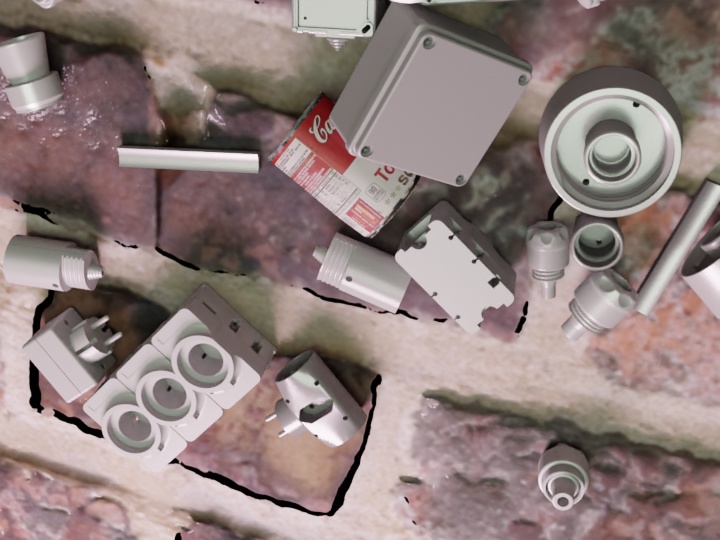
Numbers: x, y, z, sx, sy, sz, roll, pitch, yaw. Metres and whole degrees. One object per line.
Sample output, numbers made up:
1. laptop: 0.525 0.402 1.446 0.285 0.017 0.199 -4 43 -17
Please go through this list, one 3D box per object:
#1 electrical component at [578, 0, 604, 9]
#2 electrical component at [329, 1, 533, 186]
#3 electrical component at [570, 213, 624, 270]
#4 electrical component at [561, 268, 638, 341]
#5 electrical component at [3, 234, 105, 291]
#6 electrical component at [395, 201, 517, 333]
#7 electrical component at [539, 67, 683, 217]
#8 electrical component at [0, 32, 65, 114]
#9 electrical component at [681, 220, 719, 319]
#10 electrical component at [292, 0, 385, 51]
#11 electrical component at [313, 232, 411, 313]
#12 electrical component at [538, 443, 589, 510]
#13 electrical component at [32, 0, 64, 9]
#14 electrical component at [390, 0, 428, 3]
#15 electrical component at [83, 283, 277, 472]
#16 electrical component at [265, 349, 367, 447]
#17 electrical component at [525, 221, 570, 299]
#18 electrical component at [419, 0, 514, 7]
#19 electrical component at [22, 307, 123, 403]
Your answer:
1. electrical component: 0.179 -0.214 0.757 0.062 0.048 0.048 -14 110 9
2. electrical component: 0.051 -0.127 0.786 0.109 0.056 0.108 13 121 -34
3. electrical component: 0.184 -0.026 0.834 0.040 0.046 0.040 4 113 9
4. electrical component: 0.188 0.030 0.859 0.043 0.043 0.062 38 116 -6
5. electrical component: -0.261 -0.004 0.932 0.081 0.043 0.043 8 114 7
6. electrical component: 0.078 -0.004 0.858 0.089 0.055 0.050 45 113 -9
7. electrical component: 0.186 -0.091 0.798 0.108 0.060 0.108 4 113 9
8. electrical component: -0.267 -0.159 0.866 0.045 0.045 0.055 -10 111 15
9. electrical component: 0.289 -0.010 0.795 0.064 0.099 0.099 43 114 -1
10. electrical component: -0.014 -0.210 0.786 0.062 0.061 0.096 5 114 9
11. electrical component: 0.000 0.000 0.883 0.081 0.043 0.043 23 115 0
12. electrical component: 0.173 0.179 0.915 0.043 0.062 0.043 4 113 9
13. electrical component: -0.246 -0.274 0.807 0.109 0.056 0.108 36 115 -5
14. electrical component: 0.035 -0.220 0.708 0.080 0.051 0.080 4 115 10
15. electrical component: -0.160 0.098 0.946 0.089 0.061 0.150 44 114 -9
16. electrical component: -0.048 0.121 0.944 0.079 0.043 0.077 -33 103 22
17. electrical component: 0.150 -0.006 0.856 0.035 0.035 0.061 0 114 11
18. electrical component: 0.090 -0.225 0.759 0.096 0.061 0.061 -1 113 12
19. electrical component: -0.245 0.067 0.957 0.077 0.047 0.065 -32 104 21
